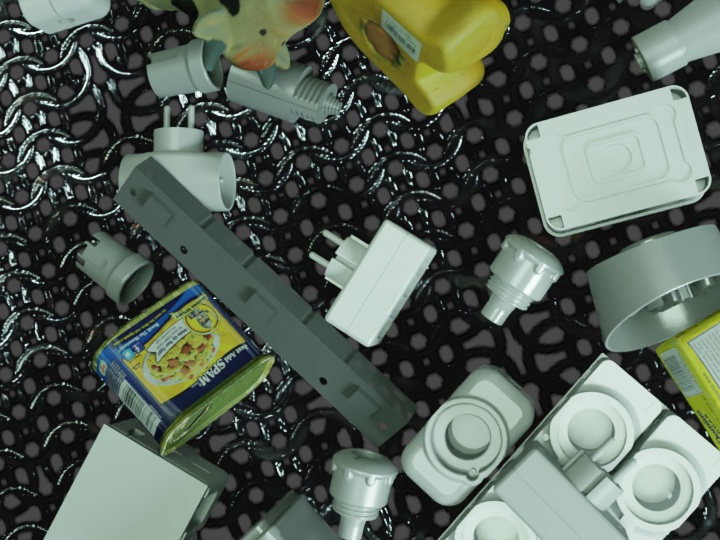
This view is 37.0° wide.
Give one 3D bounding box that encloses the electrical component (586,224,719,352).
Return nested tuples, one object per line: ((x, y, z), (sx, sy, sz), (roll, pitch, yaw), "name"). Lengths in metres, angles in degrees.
((0.202, 0.011, 0.714), (0.099, 0.099, 0.064), (-20, 79, 9), "electrical component")

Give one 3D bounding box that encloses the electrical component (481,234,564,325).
((0.109, 0.009, 0.755), (0.048, 0.048, 0.062), (35, 101, 9), "electrical component")

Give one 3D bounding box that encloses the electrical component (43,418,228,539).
((-0.173, 0.196, 0.788), (0.089, 0.062, 0.150), (29, 93, 10), "electrical component")

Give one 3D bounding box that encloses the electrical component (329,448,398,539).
((-0.001, 0.161, 0.769), (0.048, 0.048, 0.062), (14, 97, 10), "electrical component")

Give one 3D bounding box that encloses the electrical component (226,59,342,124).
((-0.052, -0.131, 0.787), (0.081, 0.043, 0.043), (21, 92, 10), "electrical component")

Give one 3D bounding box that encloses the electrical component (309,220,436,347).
((0.000, 0.000, 0.772), (0.076, 0.047, 0.083), (32, 94, 9), "electrical component")

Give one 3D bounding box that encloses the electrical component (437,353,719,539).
((0.147, 0.162, 0.735), (0.105, 0.060, 0.186), (41, 95, 9), "electrical component")

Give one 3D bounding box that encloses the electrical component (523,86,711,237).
((0.175, -0.073, 0.739), (0.113, 0.057, 0.078), (-15, 86, 9), "electrical component")

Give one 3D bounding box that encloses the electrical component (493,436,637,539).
((0.141, 0.139, 0.680), (0.083, 0.047, 0.075), (45, 96, 8), "electrical component")

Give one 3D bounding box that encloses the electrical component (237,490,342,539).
((-0.074, 0.216, 0.747), (0.109, 0.109, 0.056), (-43, 85, 6), "electrical component")

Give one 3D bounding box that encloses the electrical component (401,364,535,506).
((0.076, 0.114, 0.749), (0.054, 0.059, 0.095), (42, 95, 9), "electrical component")

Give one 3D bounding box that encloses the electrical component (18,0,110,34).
((-0.227, -0.235, 0.815), (0.059, 0.054, 0.095), (-15, 86, 9), "electrical component")

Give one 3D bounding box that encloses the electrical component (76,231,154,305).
((-0.185, -0.002, 0.809), (0.046, 0.040, 0.040), (35, 94, 15), "electrical component")

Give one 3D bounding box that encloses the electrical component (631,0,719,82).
((0.222, -0.159, 0.742), (0.065, 0.044, 0.044), (-27, 84, 13), "electrical component")

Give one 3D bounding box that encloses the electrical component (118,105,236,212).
((-0.135, -0.083, 0.799), (0.077, 0.044, 0.079), (0, 88, 10), "electrical component")

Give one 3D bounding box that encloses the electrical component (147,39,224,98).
((-0.131, -0.150, 0.804), (0.046, 0.040, 0.040), (-9, 87, 15), "electrical component")
